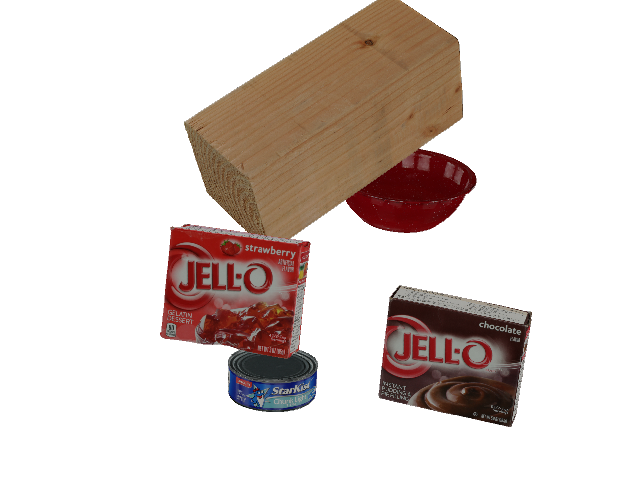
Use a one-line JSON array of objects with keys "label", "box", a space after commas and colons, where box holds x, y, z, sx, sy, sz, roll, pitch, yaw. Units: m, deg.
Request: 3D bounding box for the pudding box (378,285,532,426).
[{"label": "pudding box", "box": [0.107, 0.091, 0.857, 0.113, 0.090, 0.039, 10, 21, 13]}]

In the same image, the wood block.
[{"label": "wood block", "box": [0.007, -0.097, 0.853, 0.206, 0.090, 0.091, -35, 54, -17]}]

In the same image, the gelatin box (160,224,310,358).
[{"label": "gelatin box", "box": [-0.055, 0.031, 0.682, 0.089, 0.073, 0.030, 8, 7, 14]}]

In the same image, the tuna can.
[{"label": "tuna can", "box": [-0.046, 0.131, 1.012, 0.086, 0.034, 0.086, 3, 16, -1]}]

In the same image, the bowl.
[{"label": "bowl", "box": [0.090, -0.052, 1.191, 0.162, 0.055, 0.162, 3, 25, -2]}]
